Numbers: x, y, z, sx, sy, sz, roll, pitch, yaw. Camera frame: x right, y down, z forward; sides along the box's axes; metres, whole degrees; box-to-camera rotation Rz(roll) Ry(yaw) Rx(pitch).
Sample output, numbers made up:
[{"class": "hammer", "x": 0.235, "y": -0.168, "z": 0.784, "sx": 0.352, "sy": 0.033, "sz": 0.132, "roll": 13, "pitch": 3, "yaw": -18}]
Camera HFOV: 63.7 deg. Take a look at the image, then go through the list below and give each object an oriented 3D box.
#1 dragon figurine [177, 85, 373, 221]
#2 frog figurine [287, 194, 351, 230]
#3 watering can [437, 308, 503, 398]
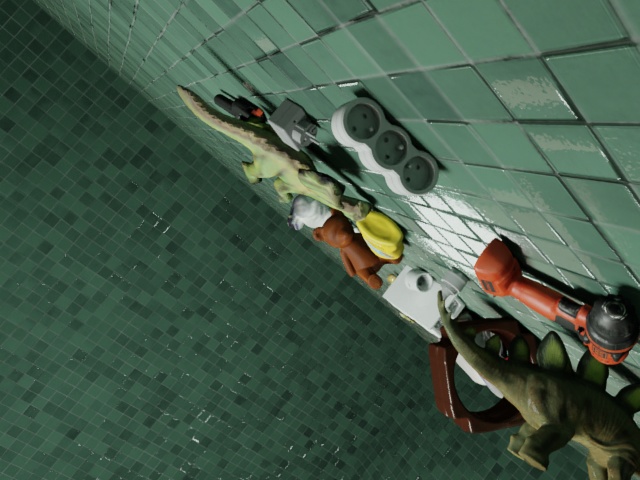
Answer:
[{"class": "dragon figurine", "x": -0.048, "y": -0.135, "z": 0.905, "sx": 0.405, "sy": 0.122, "sz": 0.245, "roll": 30, "pitch": 176, "yaw": -43}, {"class": "frog figurine", "x": 0.004, "y": -0.071, "z": 1.403, "sx": 0.159, "sy": 0.125, "sz": 0.135, "roll": 1, "pitch": 154, "yaw": 12}, {"class": "watering can", "x": 0.394, "y": 0.271, "z": 1.330, "sx": 0.224, "sy": 0.103, "sz": 0.351, "roll": 50, "pitch": -167, "yaw": -5}]
